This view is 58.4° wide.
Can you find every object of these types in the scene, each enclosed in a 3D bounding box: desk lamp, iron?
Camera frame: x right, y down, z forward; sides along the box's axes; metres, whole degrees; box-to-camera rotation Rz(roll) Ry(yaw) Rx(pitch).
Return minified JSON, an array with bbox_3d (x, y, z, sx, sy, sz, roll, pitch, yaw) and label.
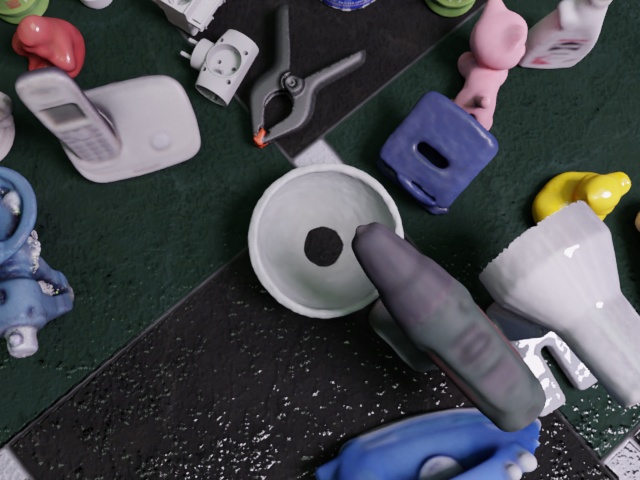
[{"bbox_3d":[0.241,0.078,0.567,0.118,0.213,0.203,-32,85,-5],"label":"desk lamp"},{"bbox_3d":[0.129,0.241,0.580,0.258,0.141,0.118,-21,84,-4],"label":"iron"}]

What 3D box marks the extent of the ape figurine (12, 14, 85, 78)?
[{"bbox_3d":[-0.310,-0.223,0.646,0.078,0.092,0.076,45,84,4],"label":"ape figurine"}]

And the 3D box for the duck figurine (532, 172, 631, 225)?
[{"bbox_3d":[0.299,-0.046,0.648,0.104,0.086,0.077,-26,84,-5],"label":"duck figurine"}]

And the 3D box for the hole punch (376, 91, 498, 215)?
[{"bbox_3d":[0.130,-0.095,0.646,0.108,0.091,0.101,39,84,3],"label":"hole punch"}]

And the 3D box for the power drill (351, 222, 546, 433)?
[{"bbox_3d":[0.108,0.083,0.564,0.229,0.208,0.076,45,84,4],"label":"power drill"}]

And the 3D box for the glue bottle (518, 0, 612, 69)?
[{"bbox_3d":[0.281,-0.239,0.627,0.078,0.173,0.037,-4,83,-2],"label":"glue bottle"}]

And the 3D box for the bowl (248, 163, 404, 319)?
[{"bbox_3d":[0.006,0.002,0.638,0.167,0.074,0.167,0,83,-2],"label":"bowl"}]

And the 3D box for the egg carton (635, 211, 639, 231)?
[{"bbox_3d":[0.427,0.019,0.653,0.107,0.069,0.150,-12,84,-3],"label":"egg carton"}]

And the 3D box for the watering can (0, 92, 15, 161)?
[{"bbox_3d":[-0.414,-0.136,0.581,0.173,0.194,0.101,-27,84,-5],"label":"watering can"}]

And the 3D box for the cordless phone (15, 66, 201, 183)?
[{"bbox_3d":[-0.211,-0.131,0.591,0.147,0.185,0.094,-19,84,-4],"label":"cordless phone"}]

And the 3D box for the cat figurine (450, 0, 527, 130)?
[{"bbox_3d":[0.193,-0.200,0.647,0.067,0.117,0.128,16,83,1],"label":"cat figurine"}]

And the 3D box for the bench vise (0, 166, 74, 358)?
[{"bbox_3d":[-0.319,0.005,0.554,0.121,0.219,0.207,-39,86,-6],"label":"bench vise"}]
